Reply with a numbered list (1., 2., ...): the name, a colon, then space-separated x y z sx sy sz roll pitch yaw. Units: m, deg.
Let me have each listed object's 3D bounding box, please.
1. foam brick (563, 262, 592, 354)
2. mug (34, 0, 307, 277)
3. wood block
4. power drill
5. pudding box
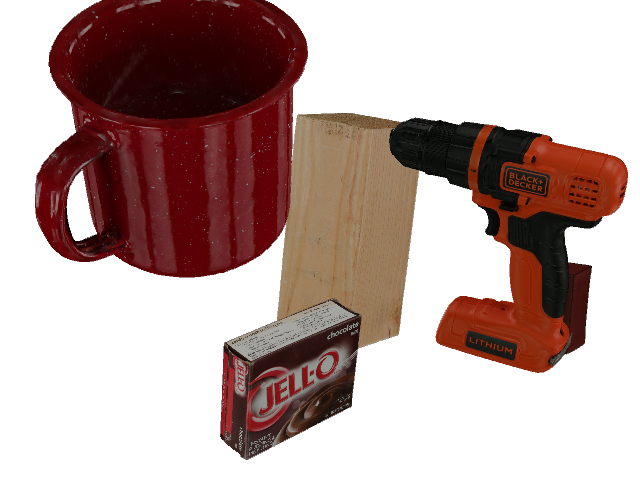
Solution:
1. foam brick: 0.217 0.061 0.995 0.053 0.078 0.051 9 14 31
2. mug: -0.059 -0.033 0.406 0.093 0.081 0.117 27 49 25
3. wood block: 0.027 -0.012 1.011 0.090 0.206 0.090 15 16 35
4. power drill: 0.135 0.001 0.835 0.185 0.188 0.057 16 32 25
5. pudding box: -0.023 0.104 0.815 0.113 0.090 0.039 -22 40 -39
